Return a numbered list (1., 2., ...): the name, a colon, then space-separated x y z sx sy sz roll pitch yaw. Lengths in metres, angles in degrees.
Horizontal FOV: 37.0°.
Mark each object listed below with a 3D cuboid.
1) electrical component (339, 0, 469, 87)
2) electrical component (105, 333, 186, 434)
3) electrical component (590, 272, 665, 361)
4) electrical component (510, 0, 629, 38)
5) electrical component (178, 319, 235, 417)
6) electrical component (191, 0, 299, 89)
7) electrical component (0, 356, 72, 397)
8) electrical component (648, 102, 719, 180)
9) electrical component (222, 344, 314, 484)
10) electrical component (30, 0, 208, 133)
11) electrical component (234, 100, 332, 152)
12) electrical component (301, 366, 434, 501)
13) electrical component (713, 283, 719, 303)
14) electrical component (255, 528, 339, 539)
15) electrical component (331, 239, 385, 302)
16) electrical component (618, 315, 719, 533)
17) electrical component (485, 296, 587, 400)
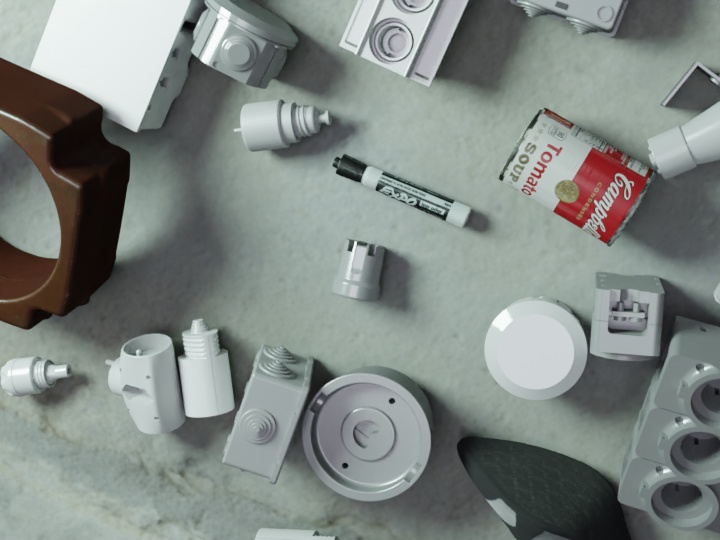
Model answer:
1. electrical component: 0.046 -0.215 0.840 0.079 0.063 0.121 26 103 7
2. electrical component: -0.194 0.096 0.945 0.079 0.043 0.077 10 118 33
3. electrical component: 0.205 0.037 0.830 0.050 0.089 0.055 4 99 11
4. electrical component: 0.168 -0.234 0.819 0.100 0.048 0.099 22 103 9
5. electrical component: -0.135 0.083 0.934 0.043 0.043 0.081 -5 97 13
6. electrical component: -0.094 -0.186 0.867 0.080 0.080 0.051 32 109 6
7. electrical component: -0.291 0.095 0.974 0.061 0.035 0.035 -8 96 11
8. electrical component: 0.255 -0.096 0.826 0.065 0.044 0.044 -23 93 19
9. electrical component: -0.077 0.117 0.899 0.048 0.099 0.099 19 102 -4
10. electrical component: -0.183 -0.222 0.890 0.105 0.060 0.186 27 103 7
11. electrical component: -0.063 -0.121 0.889 0.078 0.040 0.040 -5 97 13
12. electrical component: 0.011 0.132 0.901 0.108 0.060 0.108 2 99 12
13. electrical component: 0.345 0.005 0.813 0.109 0.056 0.108 30 103 6
14. electrical component: -0.049 0.249 0.940 0.081 0.043 0.043 -1 98 12
15. electrical component: 0.000 0.000 0.895 0.040 0.040 0.046 12 95 10
16. electrical component: 0.261 0.122 0.819 0.089 0.061 0.150 16 123 9
17. electrical component: 0.143 0.061 0.867 0.080 0.051 0.080 2 98 12
